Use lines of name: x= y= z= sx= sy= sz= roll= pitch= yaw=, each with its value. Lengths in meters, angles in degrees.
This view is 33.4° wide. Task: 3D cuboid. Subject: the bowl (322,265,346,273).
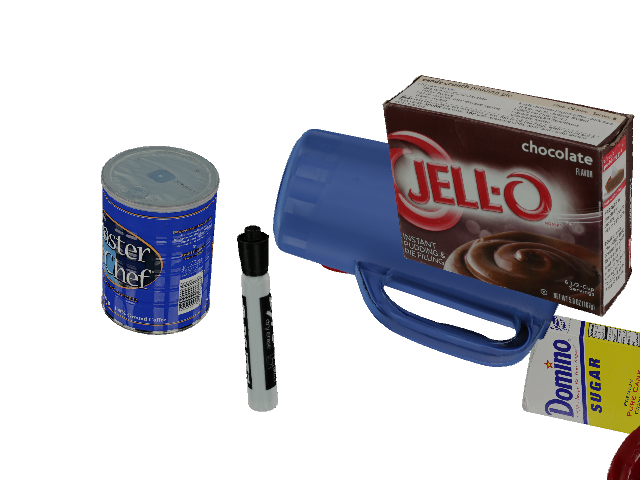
bowl: x=0.046 y=-0.004 z=1.085 sx=0.162 sy=0.055 sz=0.162 roll=-3 pitch=14 yaw=0

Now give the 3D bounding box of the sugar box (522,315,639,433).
sugar box: x=0.284 y=0.132 z=1.005 sx=0.176 sy=0.093 sz=0.048 roll=9 pitch=22 yaw=11

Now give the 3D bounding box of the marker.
marker: x=-0.038 y=0.048 z=0.649 sx=0.020 sy=0.121 sz=0.020 roll=-2 pitch=24 yaw=0

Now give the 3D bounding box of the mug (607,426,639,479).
mug: x=0.149 y=0.117 z=0.354 sx=0.117 sy=0.081 sz=0.093 roll=5 pitch=37 yaw=8

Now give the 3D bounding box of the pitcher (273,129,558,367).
pitcher: x=0.086 y=-0.004 z=0.878 sx=0.243 sy=0.145 sz=0.149 roll=15 pitch=17 yaw=8

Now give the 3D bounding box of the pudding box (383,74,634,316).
pudding box: x=0.088 y=-0.023 z=0.499 sx=0.114 sy=0.090 sz=0.039 roll=15 pitch=43 yaw=33

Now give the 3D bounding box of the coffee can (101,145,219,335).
coffee can: x=-0.147 y=0.000 z=0.970 sx=0.102 sy=0.140 sz=0.103 roll=5 pitch=34 yaw=-4
